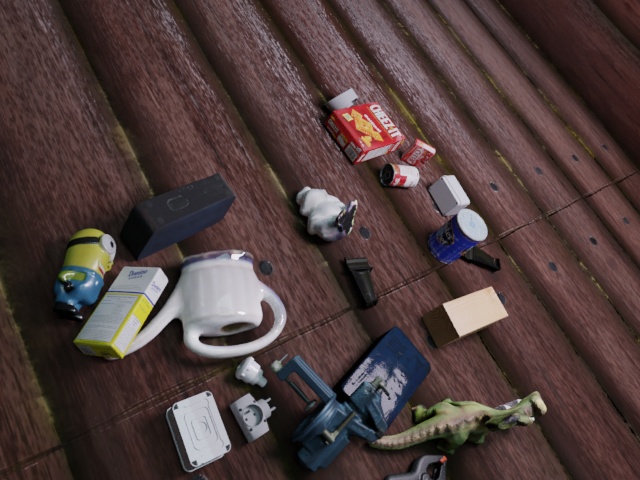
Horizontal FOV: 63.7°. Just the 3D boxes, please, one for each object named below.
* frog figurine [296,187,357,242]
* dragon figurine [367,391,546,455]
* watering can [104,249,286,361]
[{"bbox_3d":[0.004,-0.067,1.323,0.160,0.120,0.140,15,51,25],"label":"frog figurine"},{"bbox_3d":[0.324,0.384,1.090,0.411,0.238,0.124,-2,66,-34],"label":"dragon figurine"},{"bbox_3d":[-0.240,0.127,1.022,0.348,0.102,0.229,-1,58,-21],"label":"watering can"}]
